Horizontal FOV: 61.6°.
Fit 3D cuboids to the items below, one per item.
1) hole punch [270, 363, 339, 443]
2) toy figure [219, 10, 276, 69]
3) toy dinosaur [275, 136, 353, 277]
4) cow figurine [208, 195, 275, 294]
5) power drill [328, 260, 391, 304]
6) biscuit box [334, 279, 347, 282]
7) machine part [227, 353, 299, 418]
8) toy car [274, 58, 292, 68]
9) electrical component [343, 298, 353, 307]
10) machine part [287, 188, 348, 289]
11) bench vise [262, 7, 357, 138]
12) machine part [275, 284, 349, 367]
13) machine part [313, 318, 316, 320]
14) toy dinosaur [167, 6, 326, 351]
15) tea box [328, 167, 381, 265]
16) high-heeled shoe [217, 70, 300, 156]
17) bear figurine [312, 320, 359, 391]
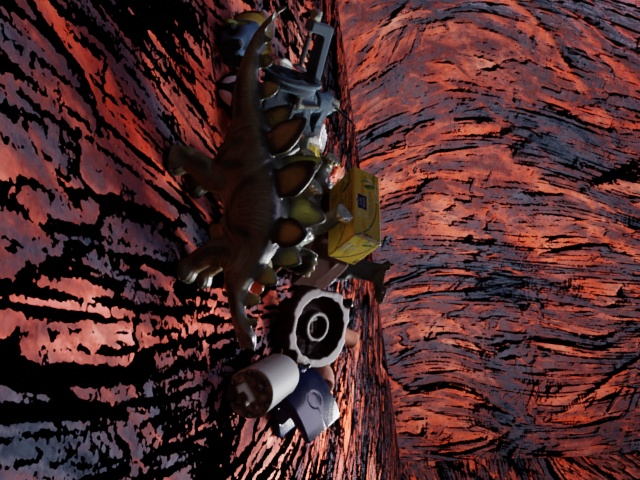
[{"bbox_3d":[-0.031,0.311,1.023,0.142,0.092,0.115,-23,109,-48],"label":"hole punch"},{"bbox_3d":[-0.139,-0.376,0.996,0.180,0.089,0.082,-68,176,-49],"label":"toy figure"},{"bbox_3d":[-0.044,-0.073,1.100,0.131,0.192,0.405,35,30,-23],"label":"toy dinosaur"},{"bbox_3d":[-0.121,-0.023,0.867,0.127,0.086,0.194,-55,135,-65],"label":"cow figurine"},{"bbox_3d":[0.063,0.096,1.328,0.086,0.207,0.232,92,13,-62],"label":"power drill"},{"bbox_3d":[0.028,0.084,1.482,0.202,0.059,0.062,146,-62,-83],"label":"biscuit box"},{"bbox_3d":[-0.089,0.236,0.887,0.243,0.079,0.079,24,60,-78],"label":"machine part"},{"bbox_3d":[-0.079,-0.399,1.371,0.201,0.056,0.073,17,67,-78],"label":"toy car"},{"bbox_3d":[0.033,0.182,1.434,0.075,0.119,0.047,-86,165,-53],"label":"electrical component"},{"bbox_3d":[-0.002,-0.004,1.213,0.201,0.087,0.201,-46,-146,49],"label":"machine part"},{"bbox_3d":[-0.023,-0.322,1.055,0.129,0.223,0.240,48,-52,44],"label":"bench vise"},{"bbox_3d":[-0.016,0.180,1.126,0.179,0.056,0.179,-4,96,-41],"label":"machine part"},{"bbox_3d":[0.000,0.198,1.372,0.039,0.084,0.138,-118,-168,-54],"label":"machine part"},{"bbox_3d":[-0.096,-0.085,0.734,0.105,0.199,0.471,13,72,-81],"label":"toy dinosaur"},{"bbox_3d":[0.068,-0.049,1.084,0.098,0.068,0.170,-43,-143,45],"label":"tea box"},{"bbox_3d":[-0.099,-0.228,0.934,0.086,0.145,0.249,69,20,-54],"label":"high-heeled shoe"},{"bbox_3d":[0.012,0.282,1.225,0.131,0.120,0.196,41,34,-36],"label":"bear figurine"}]
